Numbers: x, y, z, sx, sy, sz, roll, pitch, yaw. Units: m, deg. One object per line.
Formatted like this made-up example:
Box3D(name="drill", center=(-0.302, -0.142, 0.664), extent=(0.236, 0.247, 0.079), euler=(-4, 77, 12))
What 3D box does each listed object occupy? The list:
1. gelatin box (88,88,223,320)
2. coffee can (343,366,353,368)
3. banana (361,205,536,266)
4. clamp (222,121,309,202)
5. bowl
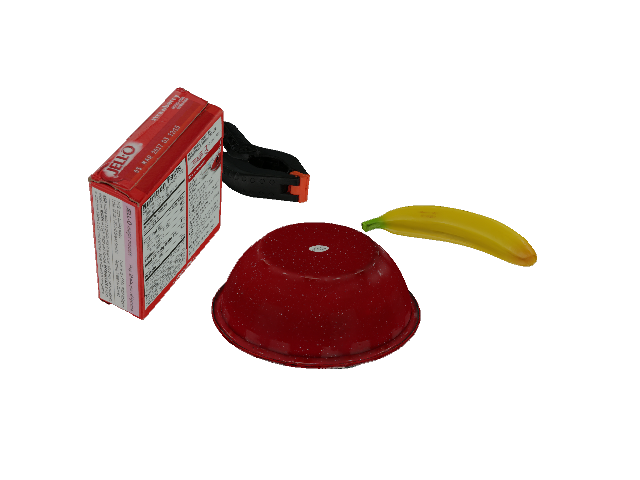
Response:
Box3D(name="gelatin box", center=(-0.078, -0.017, 0.512), extent=(0.030, 0.089, 0.073), euler=(24, 51, 14))
Box3D(name="coffee can", center=(0.023, 0.098, 1.522), extent=(0.103, 0.140, 0.103), euler=(0, 21, 0))
Box3D(name="banana", center=(0.147, -0.007, 1.155), extent=(0.198, 0.037, 0.069), euler=(10, 38, 28))
Box3D(name="clamp", center=(-0.088, -0.074, 1.051), extent=(0.120, 0.039, 0.172), euler=(-25, 36, -35))
Box3D(name="bowl", center=(-0.002, 0.030, 0.811), extent=(0.162, 0.055, 0.162), euler=(2, 27, -1))
